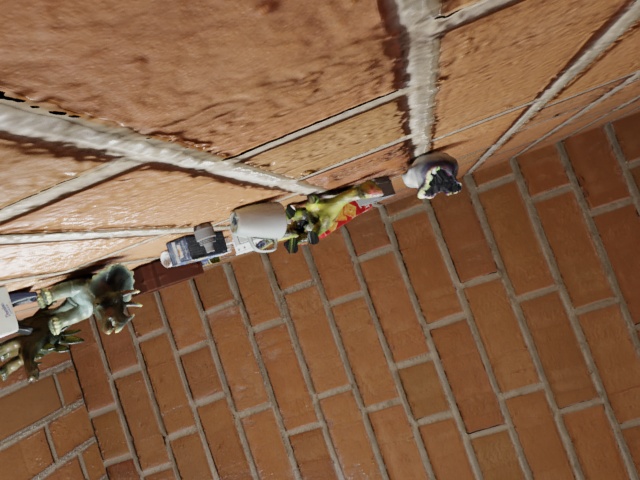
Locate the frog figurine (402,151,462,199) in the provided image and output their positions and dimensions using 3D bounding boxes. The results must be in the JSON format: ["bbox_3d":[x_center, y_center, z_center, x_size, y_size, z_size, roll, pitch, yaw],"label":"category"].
[{"bbox_3d":[0.273,-0.180,1.315,0.137,0.120,0.163,-28,-147,1],"label":"frog figurine"}]

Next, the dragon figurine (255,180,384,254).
[{"bbox_3d":[0.004,-0.070,1.397,0.246,0.122,0.406,-29,-174,-42],"label":"dragon figurine"}]
